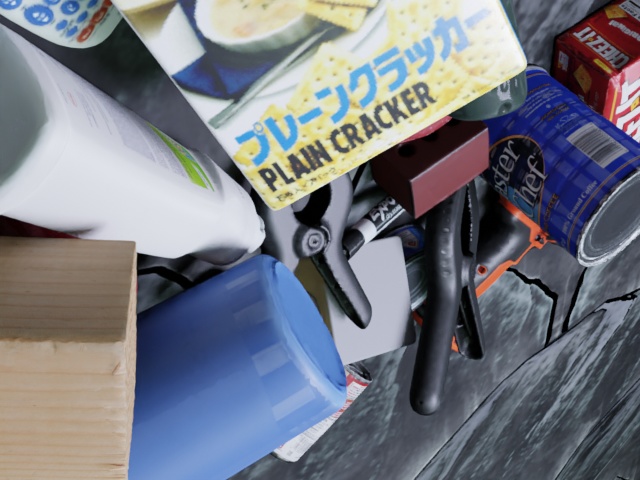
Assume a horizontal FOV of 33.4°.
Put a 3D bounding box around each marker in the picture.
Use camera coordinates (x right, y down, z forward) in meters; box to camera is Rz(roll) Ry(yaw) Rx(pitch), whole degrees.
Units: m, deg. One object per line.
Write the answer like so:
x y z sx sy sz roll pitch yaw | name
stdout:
0.046 -0.018 0.827 0.120 0.020 0.020 -40 153 -40 | marker

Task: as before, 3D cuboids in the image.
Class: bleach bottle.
-0.102 -0.030 0.596 0.068 0.103 0.250 -42 150 12 | bleach bottle

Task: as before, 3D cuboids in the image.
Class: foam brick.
0.084 -0.065 0.814 0.078 0.053 0.051 -36 147 -14 | foam brick

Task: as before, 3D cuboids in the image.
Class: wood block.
-0.192 0.056 0.500 0.206 0.090 0.091 2 120 -7 | wood block

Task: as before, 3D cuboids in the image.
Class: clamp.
-0.005 0.001 0.749 0.120 0.039 0.171 -5 112 -41 | clamp
0.112 0.027 0.886 0.164 0.036 0.210 -11 104 -68 | clamp

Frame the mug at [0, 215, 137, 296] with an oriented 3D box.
-0.172 0.020 0.595 0.117 0.082 0.093 -11 135 -42 | mug

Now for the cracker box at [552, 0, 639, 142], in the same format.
0.304 -0.152 0.944 0.213 0.072 0.164 -33 146 -16 | cracker box

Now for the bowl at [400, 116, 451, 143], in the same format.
0.063 -0.121 0.723 0.162 0.055 0.162 -30 146 -23 | bowl

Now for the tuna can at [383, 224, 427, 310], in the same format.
0.070 0.029 0.927 0.086 0.034 0.086 -29 146 -22 | tuna can

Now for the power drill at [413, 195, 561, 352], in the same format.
0.177 0.023 1.023 0.188 0.057 0.184 -52 144 7 | power drill

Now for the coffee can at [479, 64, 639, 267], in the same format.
0.195 -0.061 0.860 0.102 0.140 0.103 -29 146 -23 | coffee can

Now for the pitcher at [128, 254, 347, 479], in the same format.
-0.106 0.113 0.677 0.243 0.149 0.145 -29 107 8 | pitcher

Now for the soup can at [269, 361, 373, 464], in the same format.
-0.013 0.135 0.924 0.102 0.069 0.068 -48 148 7 | soup can
